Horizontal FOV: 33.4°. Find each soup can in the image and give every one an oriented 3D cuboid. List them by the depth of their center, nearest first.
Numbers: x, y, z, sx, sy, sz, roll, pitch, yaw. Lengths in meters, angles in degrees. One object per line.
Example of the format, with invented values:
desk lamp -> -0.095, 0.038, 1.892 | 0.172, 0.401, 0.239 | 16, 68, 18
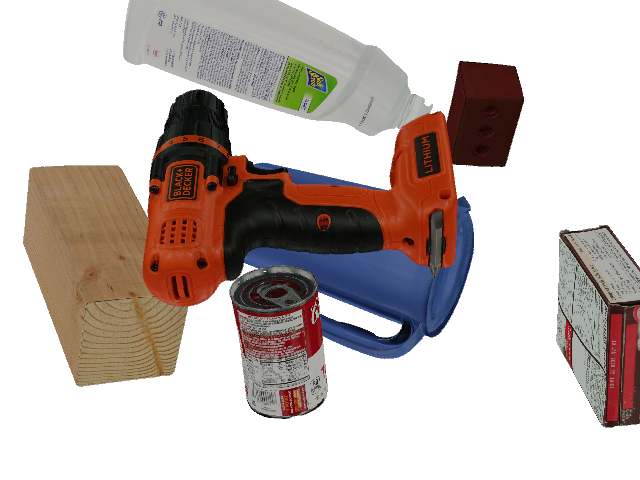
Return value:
soup can -> -0.031, 0.080, 0.837 | 0.068, 0.102, 0.068 | -5, 27, 2

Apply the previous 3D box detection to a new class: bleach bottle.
bleach bottle -> -0.032, -0.143, 0.866 | 0.251, 0.068, 0.103 | 24, -32, -1

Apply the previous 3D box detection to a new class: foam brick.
foam brick -> 0.144, -0.112, 0.949 | 0.053, 0.078, 0.051 | 3, 45, -4

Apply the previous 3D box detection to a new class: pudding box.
pudding box -> 0.186, 0.053, 0.693 | 0.039, 0.090, 0.113 | -5, 25, -4

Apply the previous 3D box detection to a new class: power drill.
power drill -> -0.013, -0.037, 0.662 | 0.187, 0.057, 0.184 | -4, 44, 3

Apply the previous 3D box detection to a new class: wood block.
wood block -> -0.197, 0.024, 0.956 | 0.090, 0.091, 0.206 | -3, 36, -28

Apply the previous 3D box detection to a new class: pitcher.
pitcher -> 0.023, 0.010, 1.081 | 0.243, 0.145, 0.149 | 17, 23, 21
